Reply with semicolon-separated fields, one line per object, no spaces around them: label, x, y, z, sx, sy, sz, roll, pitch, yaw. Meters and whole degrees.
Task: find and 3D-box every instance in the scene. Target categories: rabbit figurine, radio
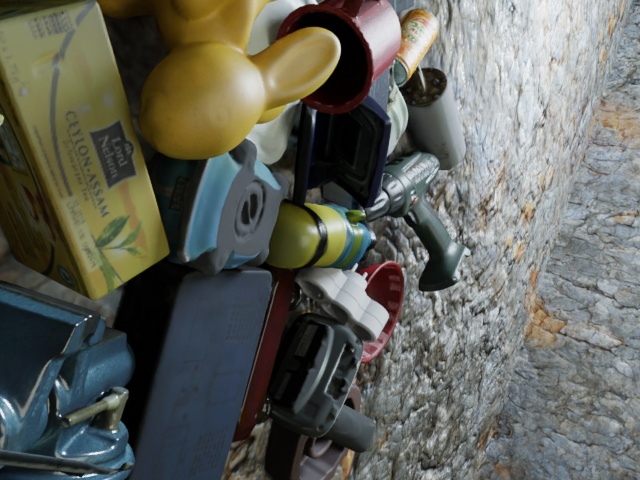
rabbit figurine;-0.075;-0.130;0.362;0.162;0.122;0.173;12;68;-40
radio;-0.132;0.127;0.505;0.131;0.073;0.229;13;91;-58

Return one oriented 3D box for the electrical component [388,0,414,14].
electrical component;0.077;-0.281;0.605;0.075;0.119;0.047;-44;138;-43

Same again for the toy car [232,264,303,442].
toy car;-0.075;0.124;0.611;0.089;0.053;0.202;30;74;-67

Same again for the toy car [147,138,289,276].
toy car;-0.097;-0.034;0.453;0.161;0.103;0.109;8;99;-75

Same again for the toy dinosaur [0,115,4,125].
toy dinosaur;-0.261;0.074;0.243;0.192;0.131;0.404;-8;117;-56

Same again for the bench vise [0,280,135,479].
bench vise;-0.188;0.149;0.333;0.224;0.129;0.240;-174;-78;-79

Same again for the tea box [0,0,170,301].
tea box;-0.168;-0.056;0.338;0.068;0.098;0.169;-40;137;-41

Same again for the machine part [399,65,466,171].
machine part;0.181;-0.186;0.853;0.079;0.079;0.243;-63;148;-18

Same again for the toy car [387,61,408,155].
toy car;0.074;-0.192;0.700;0.073;0.056;0.201;-56;144;-27

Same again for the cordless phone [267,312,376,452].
cordless phone;0.025;0.193;0.702;0.184;0.089;0.146;37;68;-29

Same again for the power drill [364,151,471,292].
power drill;0.141;-0.023;0.818;0.207;0.086;0.232;54;44;-14

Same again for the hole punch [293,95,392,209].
hole punch;0.018;-0.103;0.567;0.116;0.092;0.142;-95;-172;-51

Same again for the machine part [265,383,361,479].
machine part;-0.008;0.282;0.787;0.179;0.056;0.179;-30;128;-47

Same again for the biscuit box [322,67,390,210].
biscuit box;0.041;-0.134;0.643;0.063;0.059;0.202;-43;147;-38

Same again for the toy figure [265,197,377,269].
toy figure;0.000;-0.005;0.620;0.180;0.089;0.082;9;91;-46
